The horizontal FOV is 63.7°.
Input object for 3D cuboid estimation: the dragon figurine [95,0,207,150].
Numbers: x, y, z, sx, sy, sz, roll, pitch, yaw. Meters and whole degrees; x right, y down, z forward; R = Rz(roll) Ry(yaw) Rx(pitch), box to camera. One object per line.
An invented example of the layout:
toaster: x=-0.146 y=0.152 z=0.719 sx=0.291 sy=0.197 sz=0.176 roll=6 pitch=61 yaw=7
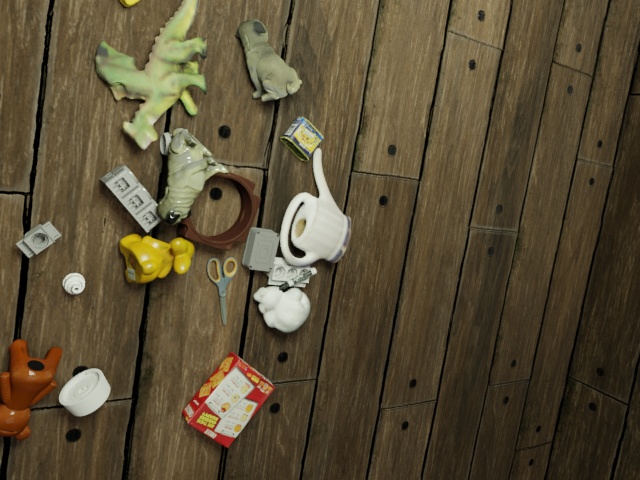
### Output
dragon figurine: x=-0.394 y=-0.416 z=1.202 sx=0.243 sy=0.122 sz=0.409 roll=-3 pitch=93 yaw=-23

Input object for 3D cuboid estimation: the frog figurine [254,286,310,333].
frog figurine: x=-0.108 y=0.188 z=1.488 sx=0.137 sy=0.125 sz=0.156 roll=-37 pitch=131 yaw=2

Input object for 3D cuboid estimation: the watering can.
watering can: x=0.005 y=-0.076 z=1.514 sx=0.222 sy=0.104 sz=0.351 roll=28 pitch=75 yaw=-34
